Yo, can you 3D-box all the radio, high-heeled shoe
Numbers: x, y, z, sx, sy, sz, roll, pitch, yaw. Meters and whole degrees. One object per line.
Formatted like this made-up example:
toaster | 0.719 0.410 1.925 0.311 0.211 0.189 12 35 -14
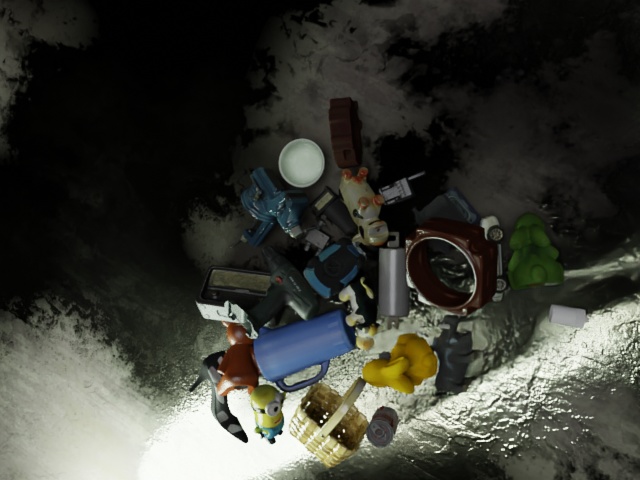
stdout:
radio | -0.201 0.146 1.404 0.230 0.131 0.073 5 138 16
high-heeled shoe | -0.247 0.429 1.483 0.145 0.086 0.248 -44 99 -17

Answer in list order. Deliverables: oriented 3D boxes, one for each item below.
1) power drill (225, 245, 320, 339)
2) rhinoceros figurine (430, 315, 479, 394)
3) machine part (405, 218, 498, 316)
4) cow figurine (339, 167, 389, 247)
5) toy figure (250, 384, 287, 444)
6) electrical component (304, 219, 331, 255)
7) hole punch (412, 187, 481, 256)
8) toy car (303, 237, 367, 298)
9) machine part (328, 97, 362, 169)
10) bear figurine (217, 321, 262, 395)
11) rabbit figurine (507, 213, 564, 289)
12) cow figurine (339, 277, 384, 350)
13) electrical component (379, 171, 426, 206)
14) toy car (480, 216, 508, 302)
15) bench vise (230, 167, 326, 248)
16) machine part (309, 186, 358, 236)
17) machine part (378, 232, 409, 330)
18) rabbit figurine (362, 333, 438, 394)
power drill | -0.129 0.131 1.306 0.232 0.207 0.086 42 140 23
rhinoceros figurine | 0.324 0.276 1.301 0.112 0.073 0.190 7 96 26
machine part | 0.296 0.061 1.231 0.202 0.087 0.200 17 122 40
cow figurine | 0.106 -0.068 1.309 0.085 0.127 0.195 -15 60 -21
toy figure | -0.137 0.455 1.403 0.089 0.082 0.179 7 128 6
electrical component | -0.003 -0.004 1.400 0.063 0.021 0.094 30 102 12
hole punch | 0.306 -0.052 1.287 0.142 0.092 0.116 51 134 5
toy car | 0.034 0.068 1.349 0.161 0.103 0.109 -43 90 -13
machine part | 0.065 -0.256 1.294 0.056 0.179 0.179 -4 92 14
bear figurine | -0.215 0.304 1.436 0.120 0.131 0.196 1 57 -14
rabbit figurine | 0.471 0.019 1.214 0.121 0.159 0.170 -12 74 26
cow figurine | 0.112 0.179 1.316 0.098 0.068 0.167 -41 59 50
electrical component | 0.207 -0.124 1.309 0.119 0.075 0.047 -20 87 13
toy car | 0.405 0.043 1.260 0.056 0.073 0.201 -3 92 13
bench vise | -0.130 -0.058 1.381 0.224 0.129 0.240 49 126 13
machine part | 0.041 -0.067 1.378 0.139 0.039 0.084 44 95 12
machine part | 0.183 0.101 1.325 0.079 0.079 0.243 1 92 16
rabbit figurine | 0.188 0.310 1.277 0.173 0.162 0.121 -14 96 -4
